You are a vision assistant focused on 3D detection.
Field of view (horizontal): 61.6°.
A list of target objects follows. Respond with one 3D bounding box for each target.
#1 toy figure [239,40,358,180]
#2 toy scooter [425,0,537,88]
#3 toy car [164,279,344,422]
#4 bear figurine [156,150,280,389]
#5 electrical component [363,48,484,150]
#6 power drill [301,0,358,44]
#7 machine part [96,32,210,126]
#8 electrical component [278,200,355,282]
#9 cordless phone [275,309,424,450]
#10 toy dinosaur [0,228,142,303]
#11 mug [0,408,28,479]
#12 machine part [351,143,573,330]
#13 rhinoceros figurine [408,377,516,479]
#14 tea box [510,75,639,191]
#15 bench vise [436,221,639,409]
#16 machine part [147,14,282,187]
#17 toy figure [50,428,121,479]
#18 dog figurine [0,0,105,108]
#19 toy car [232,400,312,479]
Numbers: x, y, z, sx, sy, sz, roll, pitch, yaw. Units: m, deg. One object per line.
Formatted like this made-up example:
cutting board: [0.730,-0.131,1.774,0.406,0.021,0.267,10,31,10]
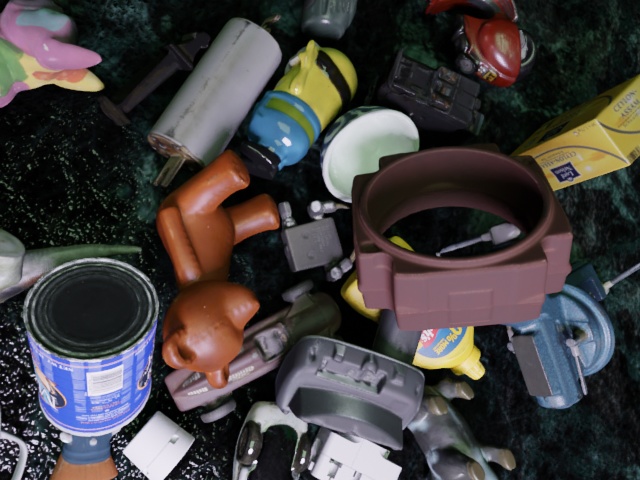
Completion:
toy figure: [-0.025,-0.147,0.621,0.089,0.082,0.180,39,65,-25]
toy scooter: [0.203,-0.287,0.707,0.135,0.075,0.184,-4,79,-16]
toy car: [-0.066,0.118,0.581,0.202,0.053,0.089,-25,91,-18]
bear figurine: [-0.097,0.031,0.522,0.132,0.120,0.196,-27,52,7]
electrical component: [0.124,-0.157,0.643,0.134,0.115,0.058,23,78,-9]
power drill: [-0.034,-0.367,0.661,0.207,0.086,0.232,9,82,-21]
machine part: [-0.182,-0.182,0.592,0.139,0.084,0.039,-43,127,-6]
electrical component: [-0.002,0.000,0.620,0.078,0.045,0.102,-8,83,-18]
cordless phone: [0.046,0.107,0.559,0.146,0.089,0.184,21,78,-11]
toy dinosaur: [-0.388,0.024,0.472,0.404,0.192,0.131,19,41,-25]
mug: [-0.321,0.195,0.484,0.109,0.081,0.107,19,82,-40]
machine part: [0.135,-0.012,0.551,0.201,0.087,0.201,-6,40,7]
rhinoceros figurine: [0.146,0.248,0.589,0.073,0.112,0.190,-8,68,-45]
tea box: [0.321,-0.121,0.661,0.098,0.169,0.068,-40,95,-18]
bench vise: [0.280,0.071,0.652,0.240,0.129,0.223,-17,76,-37]
machine part: [-0.115,-0.159,0.600,0.079,0.079,0.243,31,75,-9]
toy figure: [-0.228,0.242,0.514,0.058,0.064,0.154,-8,75,22]
dog figurine: [-0.330,-0.154,0.528,0.219,0.108,0.191,0,80,-18]
toy car: [-0.061,0.271,0.556,0.073,0.056,0.201,17,78,-18]
